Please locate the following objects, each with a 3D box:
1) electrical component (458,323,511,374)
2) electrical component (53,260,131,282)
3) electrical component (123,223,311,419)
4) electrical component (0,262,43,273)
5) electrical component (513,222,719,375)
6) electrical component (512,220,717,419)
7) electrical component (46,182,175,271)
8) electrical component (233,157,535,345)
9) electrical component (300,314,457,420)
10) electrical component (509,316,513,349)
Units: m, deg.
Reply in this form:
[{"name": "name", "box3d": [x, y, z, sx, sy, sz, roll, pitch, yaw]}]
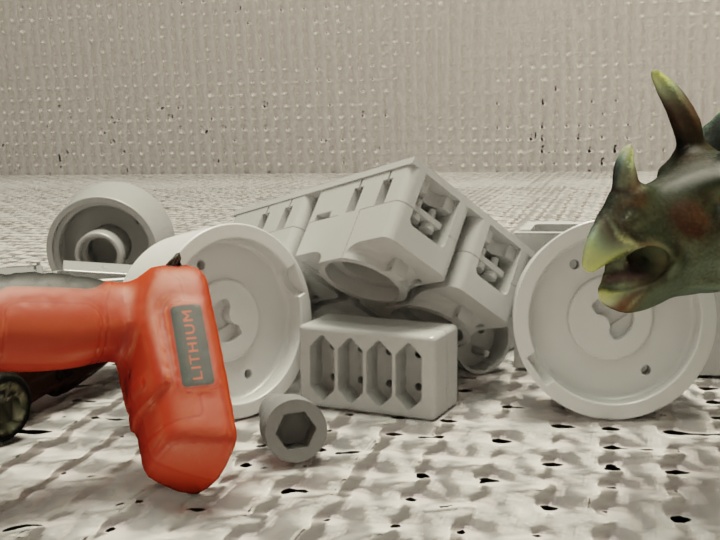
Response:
[{"name": "electrical component", "box3d": [0.058, 0.039, 0.711, 0.043, 0.043, 0.081, -6, 10, -29]}, {"name": "electrical component", "box3d": [-0.178, 0.024, 0.789, 0.096, 0.061, 0.062, -4, 9, -15]}, {"name": "electrical component", "box3d": [-0.088, 0.028, 0.614, 0.108, 0.108, 0.060, -10, 6, -43]}, {"name": "electrical component", "box3d": [-0.250, 0.032, 0.748, 0.062, 0.061, 0.096, -4, 9, -17]}, {"name": "electrical component", "box3d": [0.177, 0.016, 0.692, 0.150, 0.089, 0.062, 1, 9, 15]}, {"name": "electrical component", "box3d": [0.136, 0.025, 0.602, 0.108, 0.108, 0.060, -1, 2, 2]}, {"name": "electrical component", "box3d": [-0.223, -0.020, 0.950, 0.108, 0.108, 0.060, -1, 15, 3]}, {"name": "electrical component", "box3d": [0.000, 0.000, 0.679, 0.105, 0.060, 0.186, 35, -27, -30]}, {"name": "electrical component", "box3d": [0.018, 0.051, 0.629, 0.083, 0.047, 0.076, 4, 10, 25]}, {"name": "electrical component", "box3d": [0.097, 0.021, 0.776, 0.054, 0.059, 0.095, 5, 10, 34]}]
